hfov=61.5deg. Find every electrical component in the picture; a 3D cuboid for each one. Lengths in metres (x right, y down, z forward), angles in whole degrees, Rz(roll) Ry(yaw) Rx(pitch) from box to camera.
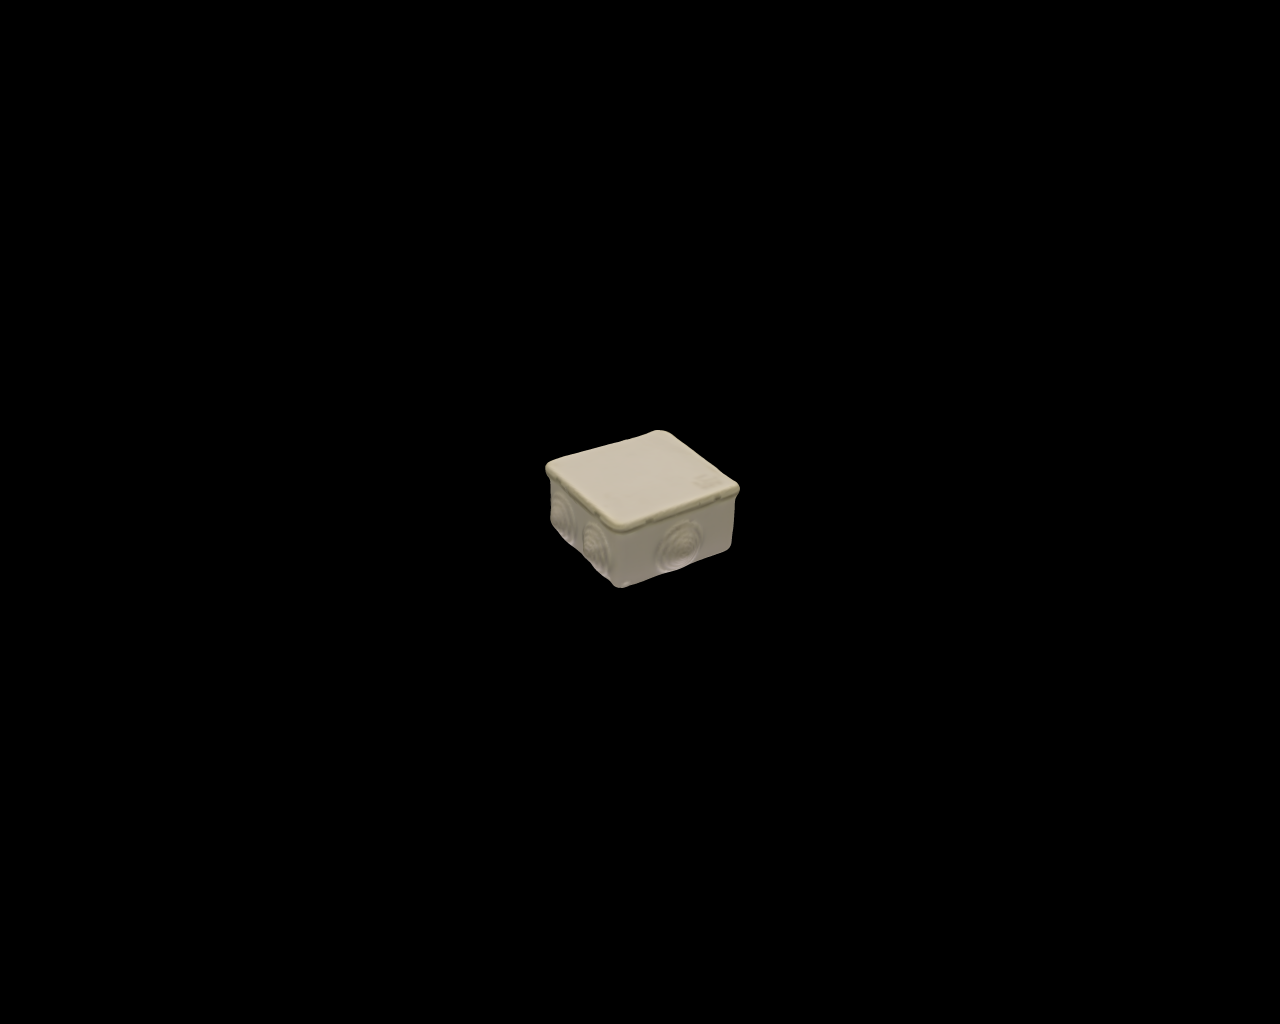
[{"bbox_3d":[0.001,-0.003,0.650,0.100,0.048,0.100,-18,36,-27],"label":"electrical component"}]
